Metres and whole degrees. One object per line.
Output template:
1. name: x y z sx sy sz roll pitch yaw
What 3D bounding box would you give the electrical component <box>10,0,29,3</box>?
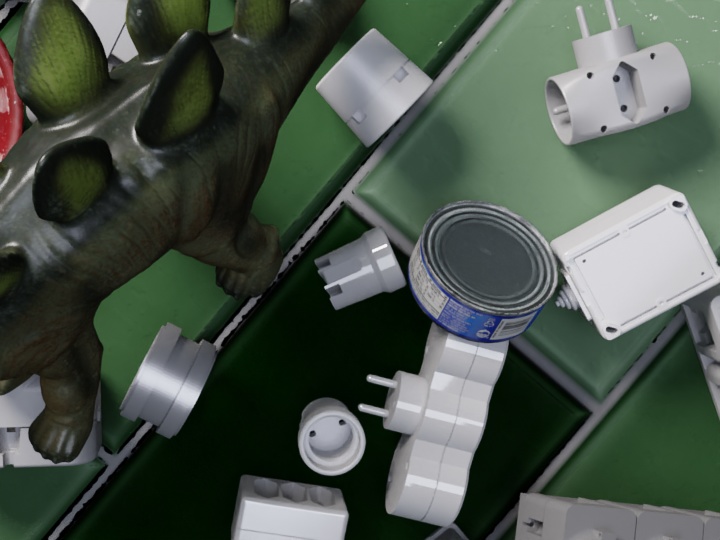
1. electrical component: -0.190 -0.207 0.596 0.108 0.060 0.108 -1 97 -6

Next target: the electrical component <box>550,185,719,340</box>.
1. electrical component: 0.163 -0.003 0.667 0.096 0.061 0.061 -29 99 5

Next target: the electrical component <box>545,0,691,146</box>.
1. electrical component: 0.152 -0.125 0.656 0.077 0.043 0.079 -18 99 -5

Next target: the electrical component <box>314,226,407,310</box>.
1. electrical component: 0.000 0.000 0.656 0.046 0.040 0.040 -23 99 2

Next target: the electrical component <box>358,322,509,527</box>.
1. electrical component: 0.037 0.084 0.664 0.074 0.052 0.138 15 94 -8

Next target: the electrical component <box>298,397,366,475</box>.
1. electrical component: -0.019 0.100 0.662 0.040 0.046 0.040 -1 97 -7

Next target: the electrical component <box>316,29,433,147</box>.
1. electrical component: 0.007 -0.109 0.636 0.047 0.055 0.055 45 90 -6

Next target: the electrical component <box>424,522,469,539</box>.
1. electrical component: 0.055 0.226 0.687 0.100 0.048 0.099 -39 99 0

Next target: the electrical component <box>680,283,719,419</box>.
1. electrical component: 0.314 0.029 0.686 0.186 0.060 0.105 -22 99 -4

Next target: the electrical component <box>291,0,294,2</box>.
1. electrical component: -0.048 -0.173 0.629 0.065 0.044 0.044 17 95 -13

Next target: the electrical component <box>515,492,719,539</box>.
1. electrical component: 0.174 0.192 0.663 0.150 0.062 0.089 10 84 -21

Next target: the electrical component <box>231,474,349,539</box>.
1. electrical component: -0.048 0.174 0.667 0.066 0.047 0.076 10 96 -8

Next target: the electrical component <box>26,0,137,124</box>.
1. electrical component: -0.149 -0.118 0.616 0.059 0.053 0.095 26 93 -9

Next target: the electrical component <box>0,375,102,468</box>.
1. electrical component: -0.203 0.080 0.634 0.095 0.053 0.059 -1 97 -7
